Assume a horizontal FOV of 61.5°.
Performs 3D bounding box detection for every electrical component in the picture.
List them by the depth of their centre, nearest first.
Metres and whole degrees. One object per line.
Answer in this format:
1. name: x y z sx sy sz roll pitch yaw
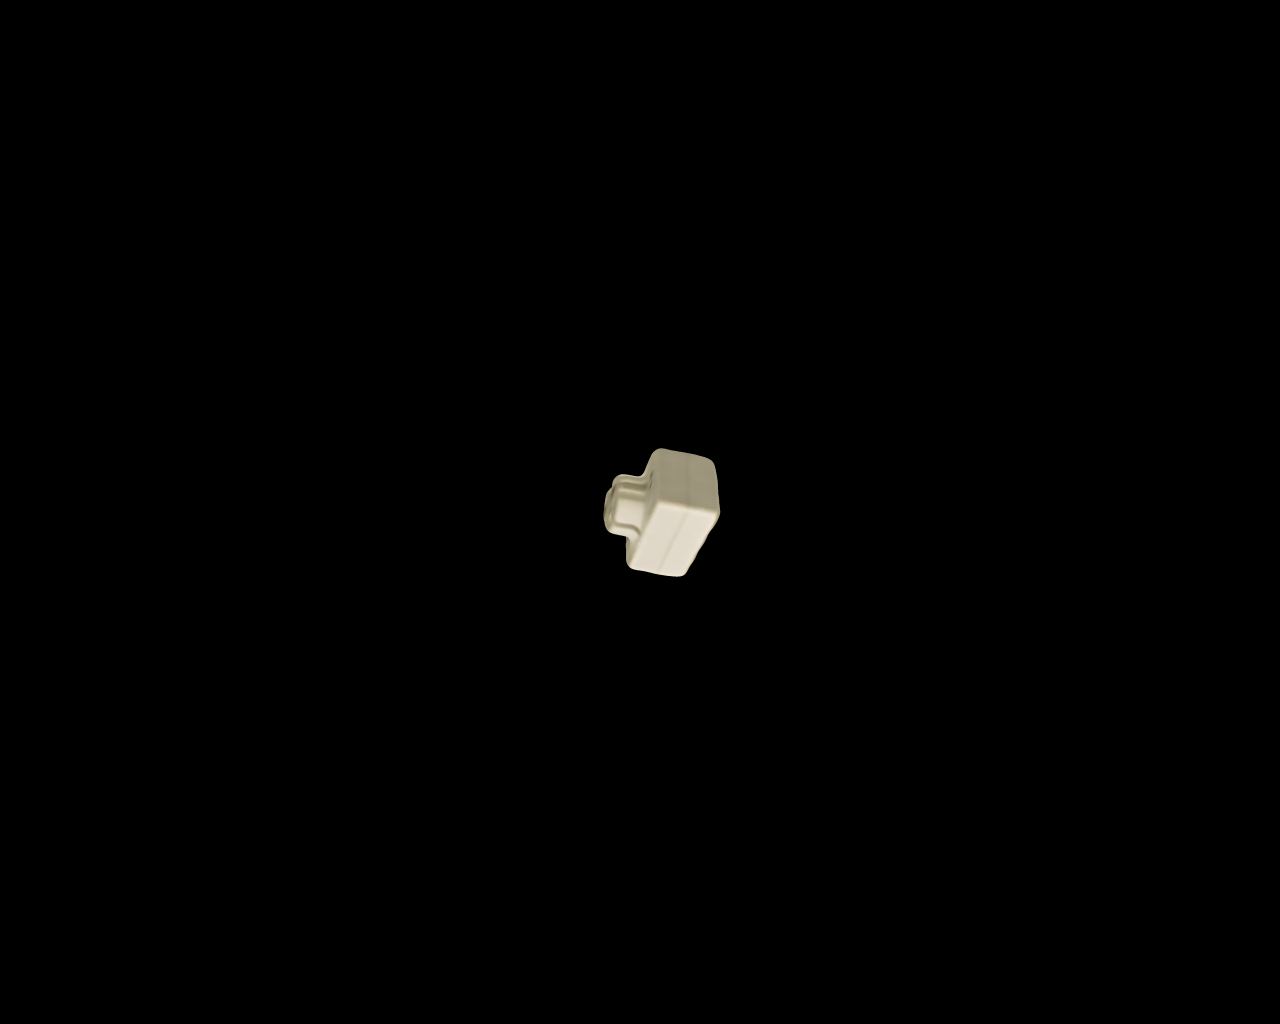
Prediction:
1. electrical component: 0.001 -0.003 0.650 0.077 0.047 0.065 11 -43 -12
